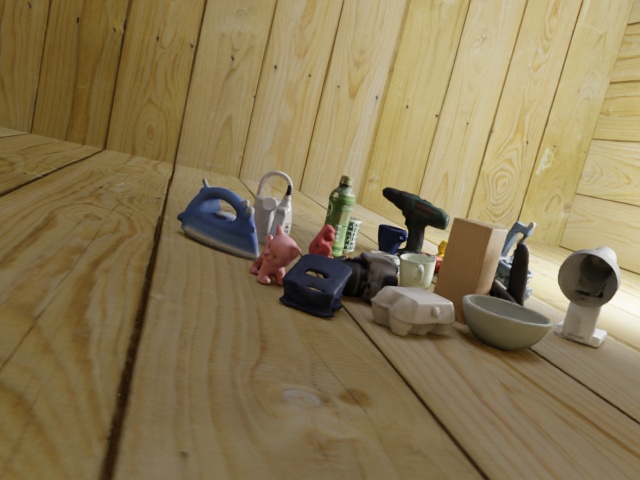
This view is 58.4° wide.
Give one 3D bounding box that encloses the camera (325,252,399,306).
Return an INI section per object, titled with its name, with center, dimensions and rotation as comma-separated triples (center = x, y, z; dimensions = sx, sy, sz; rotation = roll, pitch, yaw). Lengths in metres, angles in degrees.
[camera]
center = 0.081, 0.070, 1.173
dimensions = 0.137, 0.101, 0.143
rotation = 11, 10, -15

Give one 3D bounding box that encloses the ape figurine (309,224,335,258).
[ape figurine]
center = 0.014, 0.005, 1.492
dimensions = 0.076, 0.092, 0.078
rotation = 17, 10, 21

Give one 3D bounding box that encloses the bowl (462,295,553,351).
[bowl]
center = 0.341, 0.162, 1.073
dimensions = 0.167, 0.075, 0.167
rotation = 13, 9, -2

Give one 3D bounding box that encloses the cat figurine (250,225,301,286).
[cat figurine]
center = -0.086, 0.027, 1.137
dimensions = 0.067, 0.118, 0.127
rotation = 9, 10, -24

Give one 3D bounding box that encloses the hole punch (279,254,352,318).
[hole punch]
center = -0.006, 0.079, 1.023
dimensions = 0.108, 0.091, 0.101
rotation = 17, 10, 19

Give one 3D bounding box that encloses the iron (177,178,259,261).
[iron]
center = -0.219, -0.053, 1.354
dimensions = 0.257, 0.141, 0.119
rotation = 20, 12, 37

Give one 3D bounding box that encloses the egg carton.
[egg carton]
center = 0.170, 0.130, 1.039
dimensions = 0.151, 0.069, 0.107
rotation = 6, 12, -39

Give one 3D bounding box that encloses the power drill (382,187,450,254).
[power drill]
center = 0.284, -0.044, 1.814
dimensions = 0.229, 0.208, 0.076
rotation = 16, 10, 15

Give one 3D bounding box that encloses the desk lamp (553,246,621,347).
[desk lamp]
center = 0.588, 0.119, 1.258
dimensions = 0.117, 0.213, 0.204
rotation = 19, 11, 31

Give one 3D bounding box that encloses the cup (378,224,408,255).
[cup]
center = 0.223, 0.009, 1.761
dimensions = 0.092, 0.095, 0.117
rotation = 7, 11, -33

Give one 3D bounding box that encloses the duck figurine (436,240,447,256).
[duck figurine]
center = 0.398, 0.043, 1.838
dimensions = 0.077, 0.086, 0.104
rotation = 14, 9, 3

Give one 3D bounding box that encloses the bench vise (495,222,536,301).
[bench vise]
center = 0.496, 0.042, 1.569
dimensions = 0.206, 0.220, 0.122
rotation = 18, 10, 26

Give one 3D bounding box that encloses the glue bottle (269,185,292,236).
[glue bottle]
center = -0.094, -0.055, 1.446
dimensions = 0.037, 0.173, 0.078
rotation = 16, 9, 13

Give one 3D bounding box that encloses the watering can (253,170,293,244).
[watering can]
center = -0.127, -0.089, 1.537
dimensions = 0.101, 0.194, 0.172
rotation = 10, 10, -22

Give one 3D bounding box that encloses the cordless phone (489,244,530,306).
[cordless phone]
center = 0.421, 0.095, 1.246
dimensions = 0.094, 0.185, 0.147
rotation = 14, 9, 4
